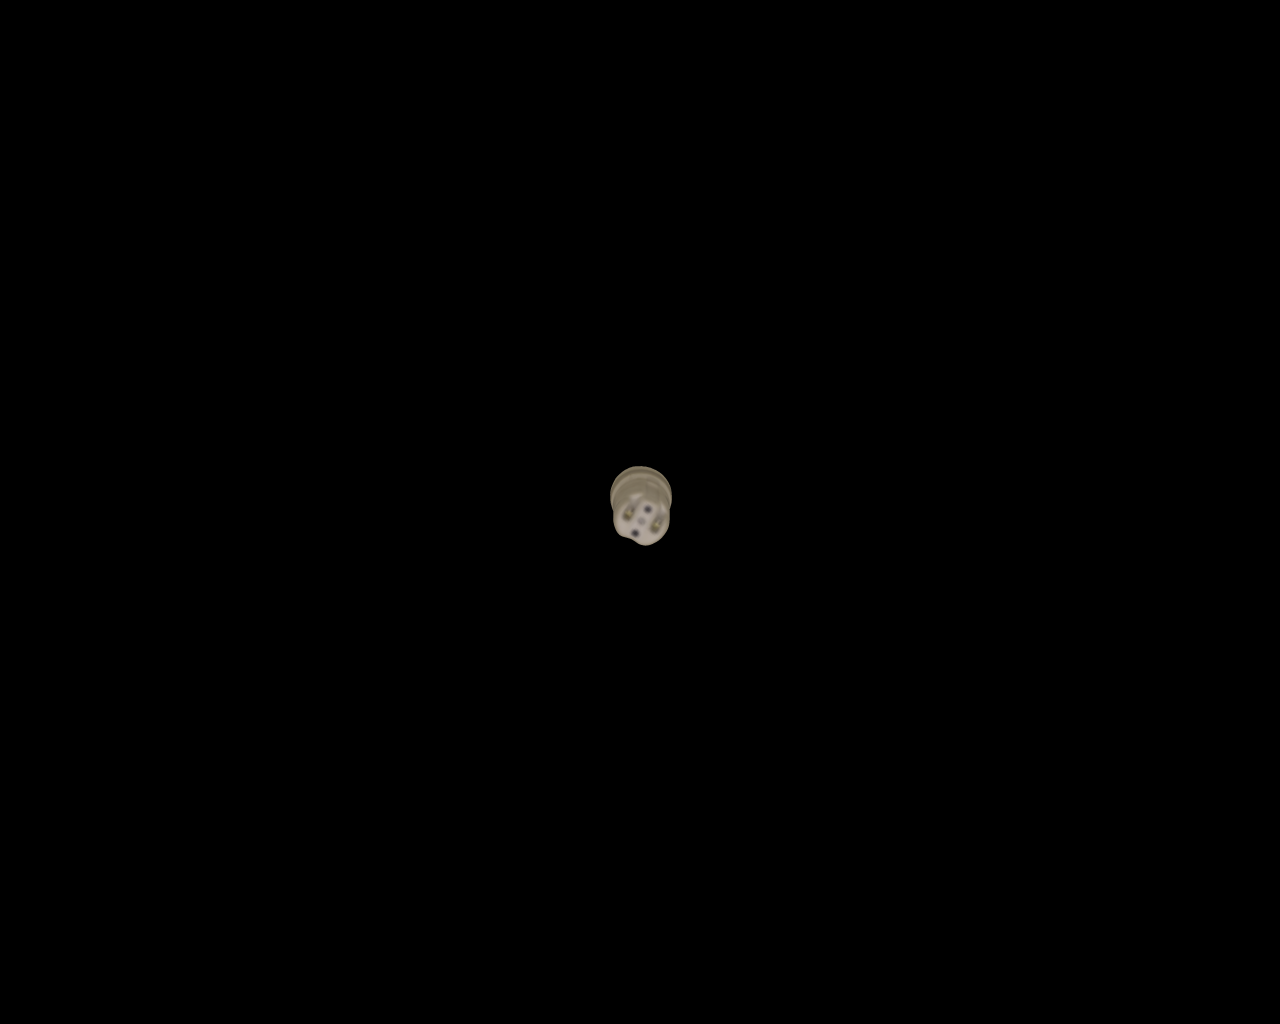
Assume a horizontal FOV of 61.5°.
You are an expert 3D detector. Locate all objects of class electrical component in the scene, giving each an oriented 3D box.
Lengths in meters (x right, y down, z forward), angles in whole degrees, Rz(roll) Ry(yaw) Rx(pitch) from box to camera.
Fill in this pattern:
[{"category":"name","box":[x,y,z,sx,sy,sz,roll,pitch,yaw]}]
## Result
[{"category":"electrical component","box":[0.001,-0.003,0.650,0.040,0.040,0.046,0,23,0]}]
